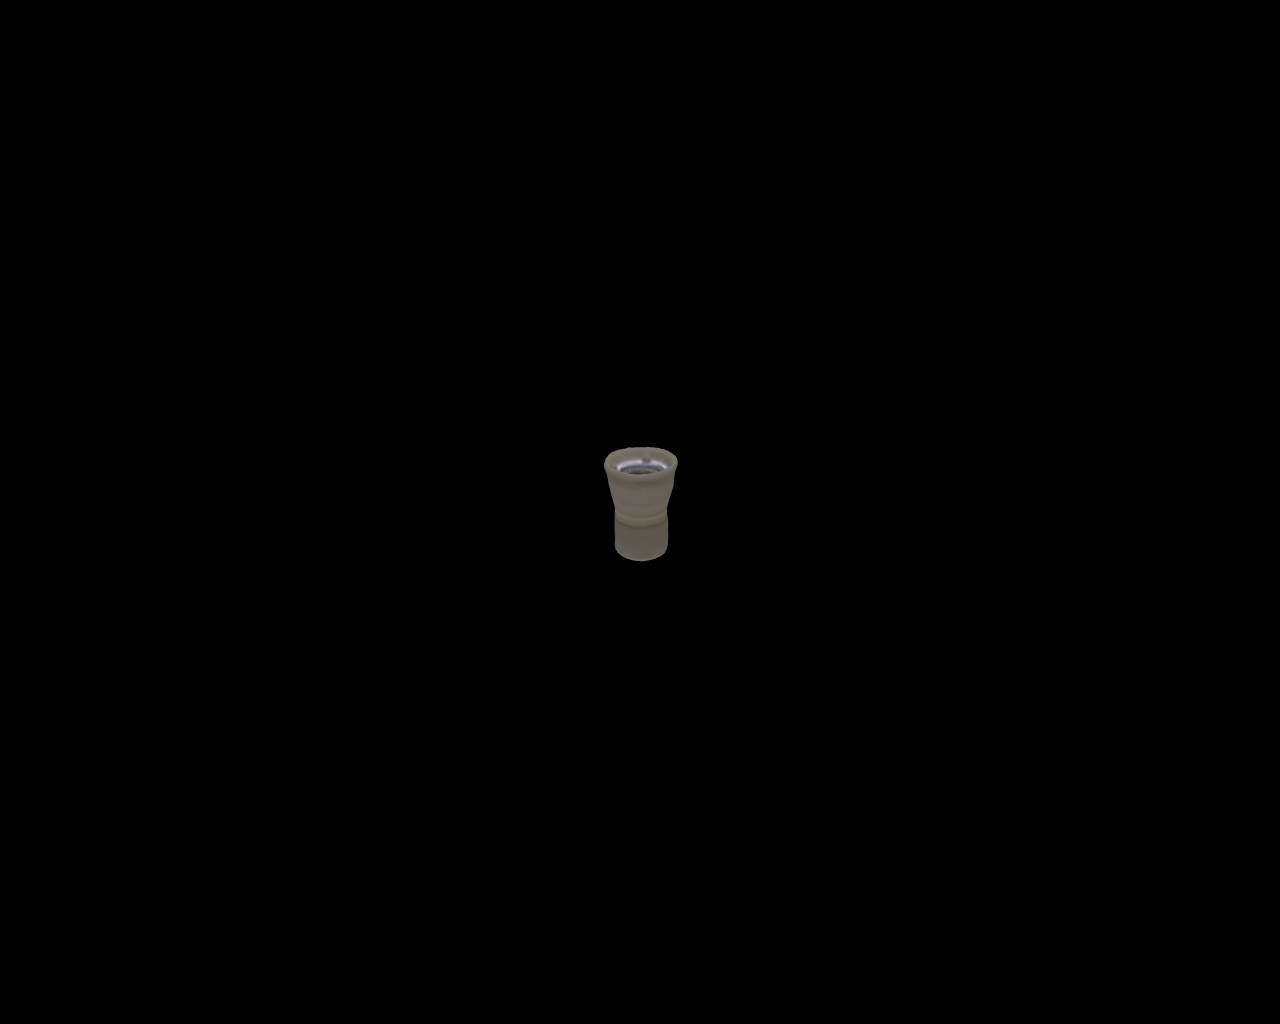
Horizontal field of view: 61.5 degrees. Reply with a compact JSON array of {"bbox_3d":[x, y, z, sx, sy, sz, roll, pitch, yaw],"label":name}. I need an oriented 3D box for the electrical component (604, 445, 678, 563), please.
[{"bbox_3d":[0.001,-0.003,0.650,0.044,0.065,0.044,0,27,0],"label":"electrical component"}]
